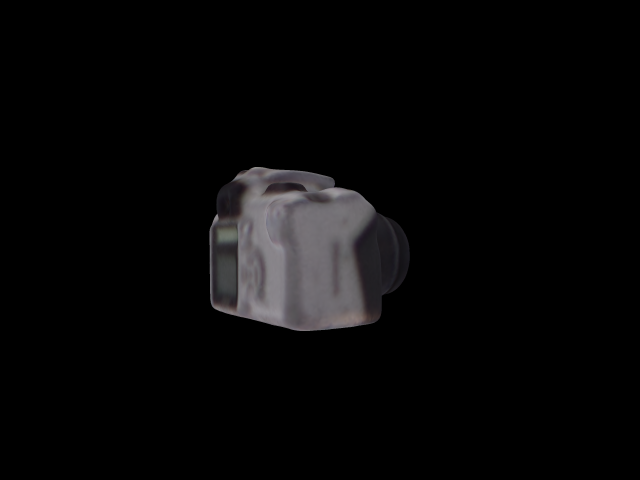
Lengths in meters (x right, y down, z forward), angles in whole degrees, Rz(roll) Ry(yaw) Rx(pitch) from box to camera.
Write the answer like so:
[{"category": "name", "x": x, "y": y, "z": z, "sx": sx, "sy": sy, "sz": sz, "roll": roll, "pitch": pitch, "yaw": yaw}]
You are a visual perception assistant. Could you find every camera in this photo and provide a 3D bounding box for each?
[{"category": "camera", "x": 0.004, "y": 0.001, "z": 0.400, "sx": 0.137, "sy": 0.101, "sz": 0.142, "roll": 0, "pitch": 0, "yaw": -31}]
